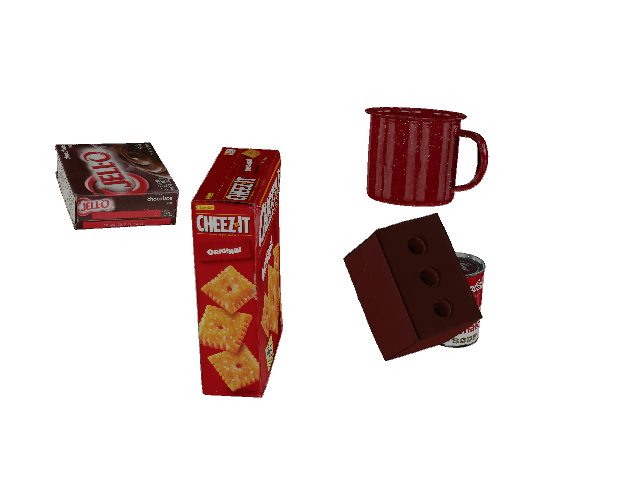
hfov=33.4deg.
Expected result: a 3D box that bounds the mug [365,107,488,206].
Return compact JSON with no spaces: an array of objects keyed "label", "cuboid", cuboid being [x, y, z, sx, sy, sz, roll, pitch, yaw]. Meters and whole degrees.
[{"label":"mug","cuboid":[0.096,-0.076,0.974,0.117,0.081,0.093,8,13,21]}]

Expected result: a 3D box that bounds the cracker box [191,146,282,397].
[{"label":"cracker box","cuboid":[-0.081,0.030,1.106,0.072,0.214,0.164,3,24,5]}]

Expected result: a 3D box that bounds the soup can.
[{"label":"soup can","cuboid":[0.168,0.074,1.336,0.068,0.102,0.068,1,23,-1]}]

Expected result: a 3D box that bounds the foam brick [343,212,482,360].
[{"label":"foam brick","cuboid":[0.059,0.031,0.699,0.052,0.078,0.051,-15,-14,-31]}]

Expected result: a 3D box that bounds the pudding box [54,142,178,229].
[{"label":"pudding box","cuboid":[-0.183,-0.050,0.949,0.089,0.039,0.114,-3,26,-22]}]
